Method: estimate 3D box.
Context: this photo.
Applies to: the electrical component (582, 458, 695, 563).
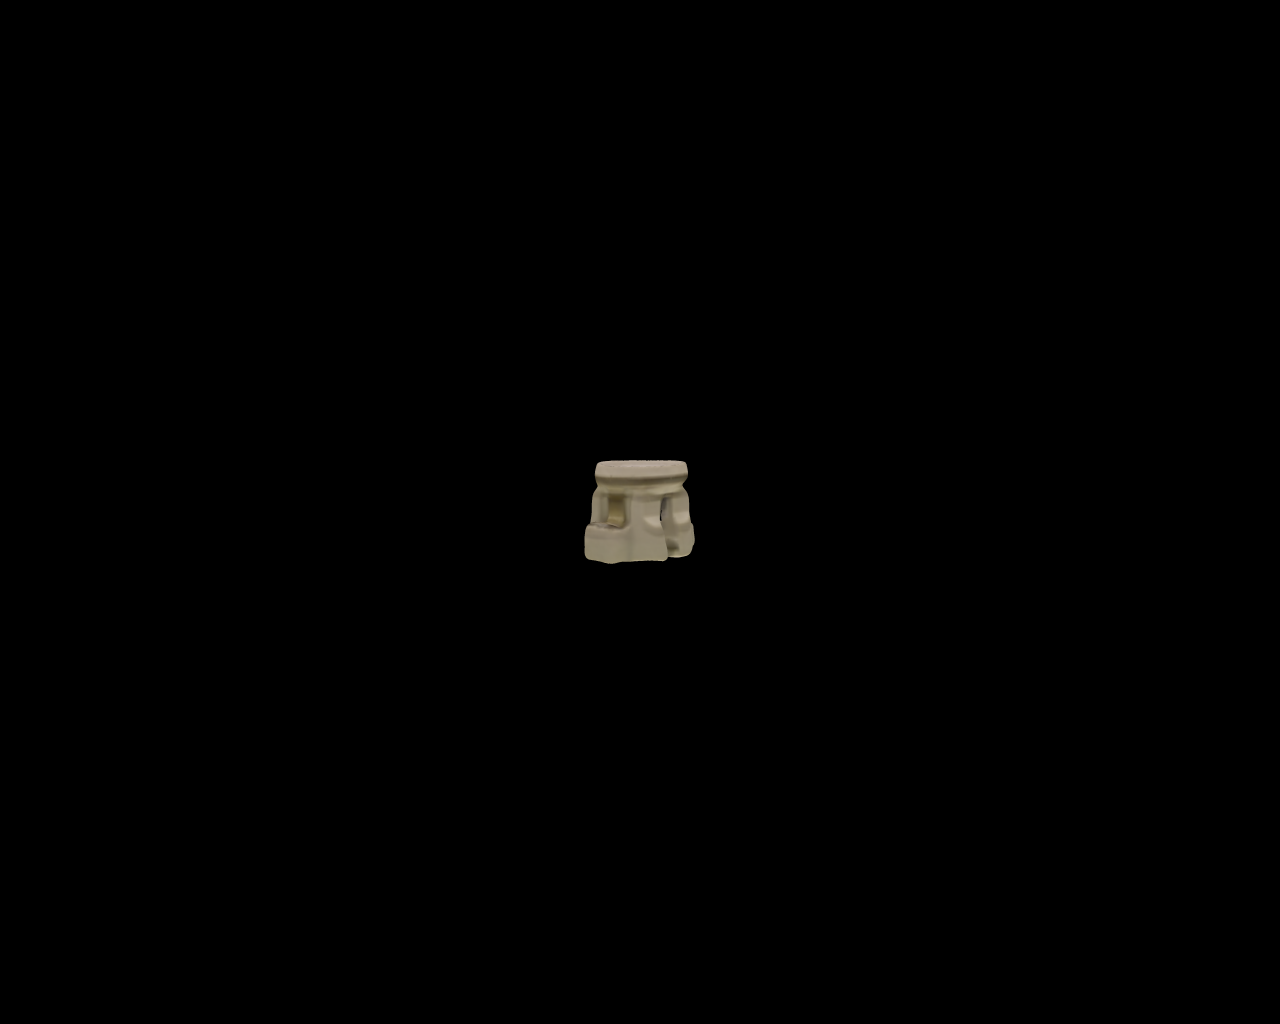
[{"bbox_3d":[0.001,-0.003,0.650,0.058,0.057,0.078,6,9,43],"label":"electrical component"}]
